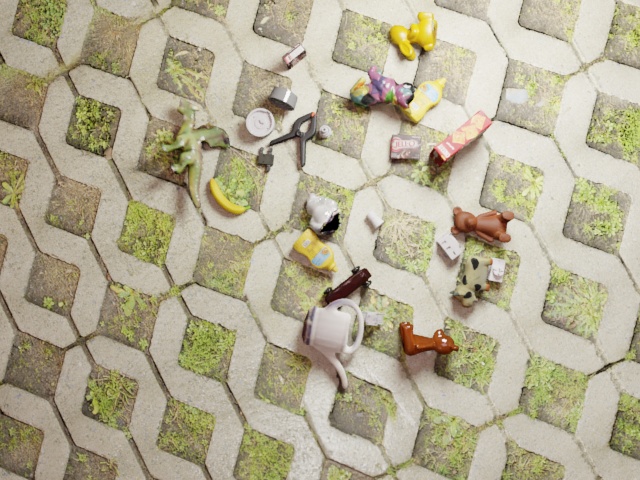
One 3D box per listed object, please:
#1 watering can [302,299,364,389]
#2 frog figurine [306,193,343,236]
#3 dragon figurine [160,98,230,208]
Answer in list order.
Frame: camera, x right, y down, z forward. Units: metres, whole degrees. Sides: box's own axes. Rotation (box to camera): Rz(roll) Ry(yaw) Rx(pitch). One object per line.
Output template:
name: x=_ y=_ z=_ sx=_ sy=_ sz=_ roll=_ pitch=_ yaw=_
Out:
watering can: x=0.040 y=0.379 z=1.923 sx=0.224 sy=0.105 sz=0.345 roll=11 pitch=100 yaw=6
frog figurine: x=0.006 y=-0.098 z=1.948 sx=0.162 sy=0.122 sz=0.136 roll=40 pitch=104 yaw=40
dragon figurine: x=-0.463 y=-0.350 z=1.985 sx=0.243 sy=0.122 sz=0.411 roll=-28 pitch=88 yaw=-4
